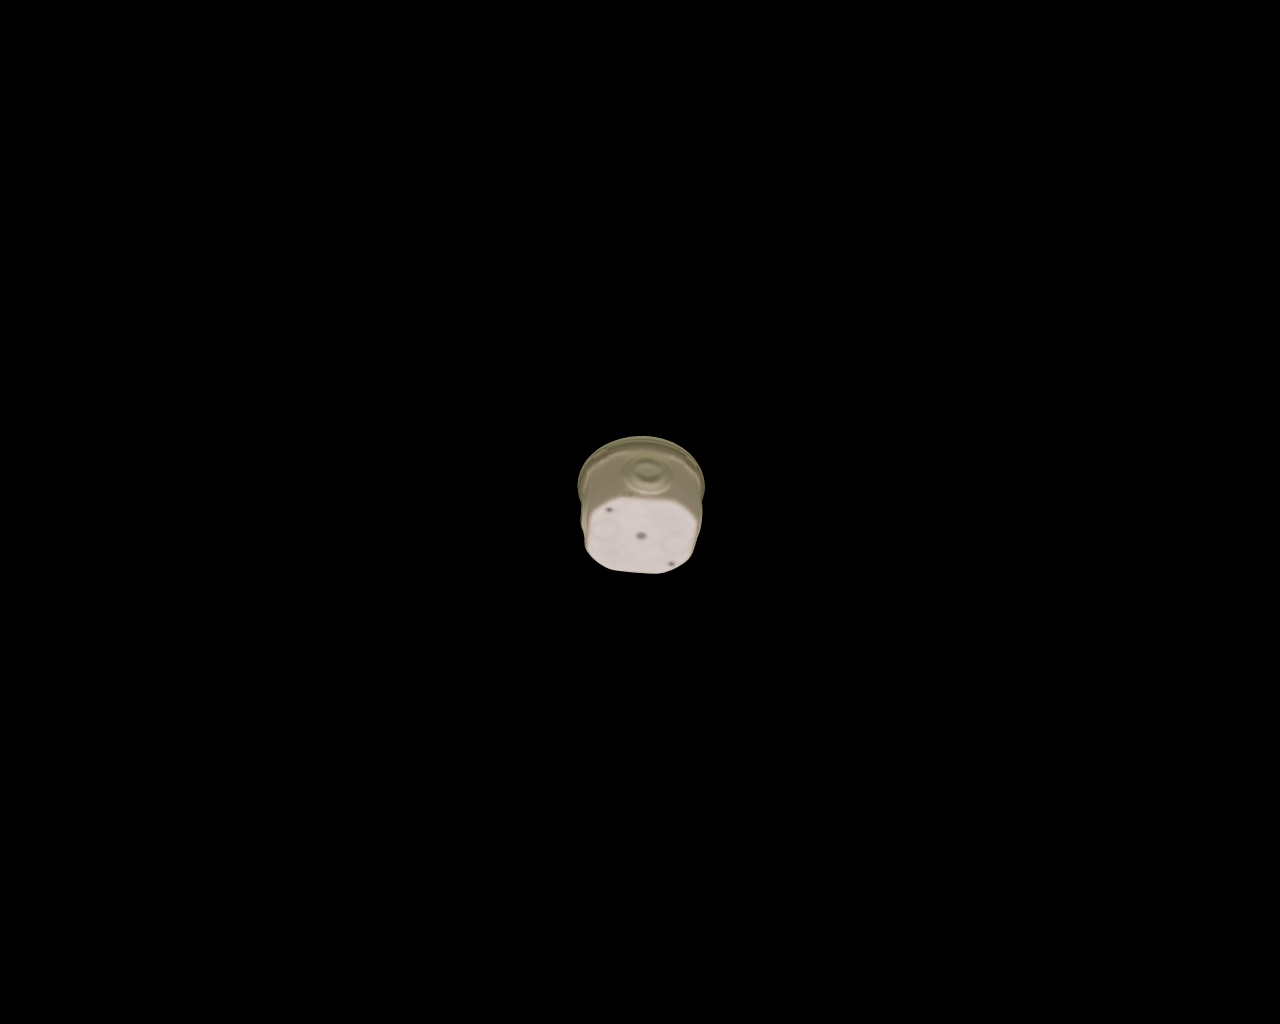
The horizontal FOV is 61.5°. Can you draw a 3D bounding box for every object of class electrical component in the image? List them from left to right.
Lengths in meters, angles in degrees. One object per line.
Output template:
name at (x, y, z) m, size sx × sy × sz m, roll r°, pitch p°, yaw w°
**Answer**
electrical component at (0.001, -0.003, 0.650) m, size 0.080 × 0.080 × 0.051 m, roll 0°, pitch 44°, yaw 0°
